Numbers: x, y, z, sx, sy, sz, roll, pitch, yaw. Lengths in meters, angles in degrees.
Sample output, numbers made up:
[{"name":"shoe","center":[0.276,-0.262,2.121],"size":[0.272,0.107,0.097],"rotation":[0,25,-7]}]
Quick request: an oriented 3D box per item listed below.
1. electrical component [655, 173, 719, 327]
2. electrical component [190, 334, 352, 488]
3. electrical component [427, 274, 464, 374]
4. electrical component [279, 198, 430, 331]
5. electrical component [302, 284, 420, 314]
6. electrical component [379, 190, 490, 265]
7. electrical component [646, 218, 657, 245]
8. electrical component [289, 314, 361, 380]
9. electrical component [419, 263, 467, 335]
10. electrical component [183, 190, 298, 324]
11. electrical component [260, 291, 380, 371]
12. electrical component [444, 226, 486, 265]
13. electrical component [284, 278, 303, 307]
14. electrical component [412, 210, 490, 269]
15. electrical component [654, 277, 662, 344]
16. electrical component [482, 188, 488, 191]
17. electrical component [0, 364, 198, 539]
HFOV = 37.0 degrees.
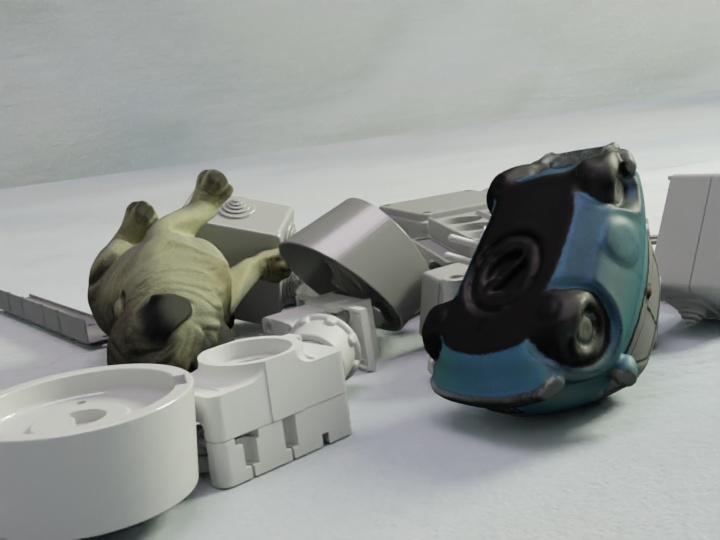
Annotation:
[{"name":"electrical component","center":[0.231,-0.008,0.694],"size":[0.061,0.096,0.062],"rotation":[3,-18,43]},{"name":"electrical component","center":[-0.054,0.069,0.564],"size":[0.089,0.055,0.050],"rotation":[-17,15,-42]},{"name":"electrical component","center":[0.062,0.034,0.650],"size":[0.048,0.062,0.048],"rotation":[-7,11,1]},{"name":"electrical component","center":[0.000,0.000,0.744],"size":[0.064,0.099,0.099],"rotation":[-41,24,-19]},{"name":"electrical component","center":[0.002,0.016,0.845],"size":[0.099,0.064,0.099],"rotation":[6,15,-2]},{"name":"electrical component","center":[0.086,-0.038,1.021],"size":[0.109,0.056,0.109],"rotation":[-11,12,-21]},{"name":"electrical component","center":[0.219,-0.023,0.890],"size":[0.079,0.044,0.077],"rotation":[-5,11,13]},{"name":"electrical component","center":[-0.029,0.057,0.642],"size":[0.048,0.048,0.062],"rotation":[-4,18,18]},{"name":"electrical component","center":[0.095,0.026,0.717],"size":[0.083,0.047,0.076],"rotation":[-15,27,-36]},{"name":"electrical component","center":[-0.098,-0.011,0.842],"size":[0.100,0.099,0.048],"rotation":[11,37,9]},{"name":"electrical component","center":[-0.028,0.044,0.712],"size":[0.064,0.042,0.081],"rotation":[-18,15,-32]},{"name":"electrical component","center":[0.091,-0.005,0.674],"size":[0.077,0.047,0.065],"rotation":[16,41,2]},{"name":"electrical component","center":[-0.051,0.005,0.914],"size":[0.066,0.047,0.077],"rotation":[-14,13,-30]},{"name":"electrical component","center":[0.092,-0.006,0.833],"size":[0.079,0.063,0.121],"rotation":[-9,11,-9]},{"name":"electrical component","center":[0.158,0.023,0.671],"size":[0.055,0.048,0.066],"rotation":[4,49,17]},{"name":"electrical component","center":[0.123,-0.058,1.123],"size":[0.077,0.047,0.066],"rotation":[-1,12,30]},{"name":"electrical component","center":[-0.126,0.088,0.498],"size":[0.108,0.060,0.108],"rotation":[-7,11,1]}]
